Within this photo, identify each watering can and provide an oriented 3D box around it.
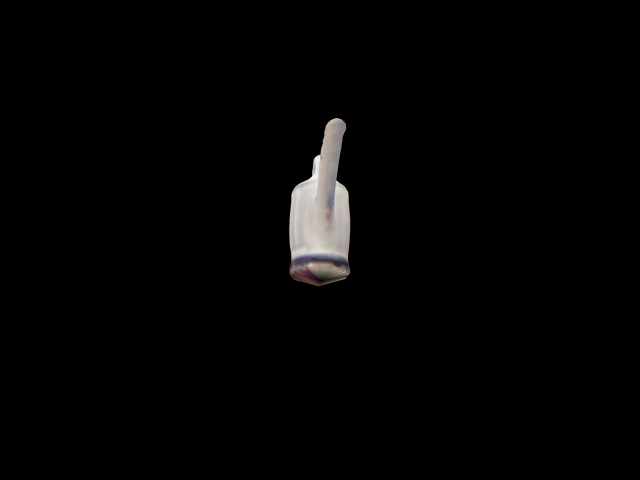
[{"bbox_3d":[0.003,-0.043,0.850,0.104,0.227,0.343,1,-14,-5],"label":"watering can"}]
